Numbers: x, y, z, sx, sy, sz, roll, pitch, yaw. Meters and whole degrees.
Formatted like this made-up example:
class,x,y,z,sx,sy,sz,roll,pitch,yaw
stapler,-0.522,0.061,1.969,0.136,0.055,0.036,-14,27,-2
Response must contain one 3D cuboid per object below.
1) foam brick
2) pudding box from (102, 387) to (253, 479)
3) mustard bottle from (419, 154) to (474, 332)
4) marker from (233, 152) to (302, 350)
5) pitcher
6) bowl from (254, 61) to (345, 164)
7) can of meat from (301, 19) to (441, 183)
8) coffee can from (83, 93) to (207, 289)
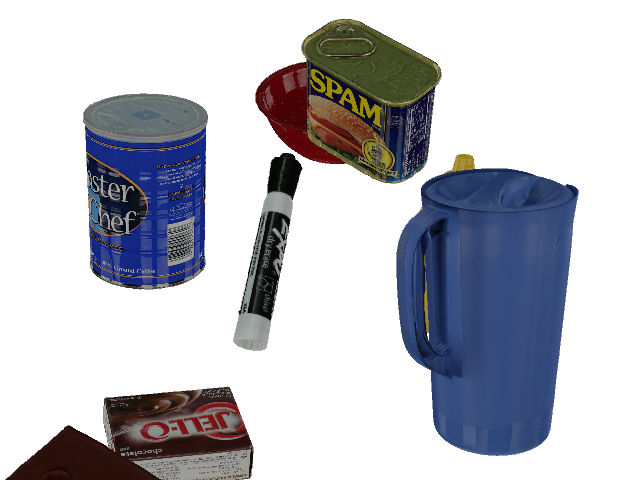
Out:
class,x,y,z,sx,sy,sz,roll,pitch,yaw
foam brick,-0.092,0.126,0.448,0.078,0.051,0.052,22,45,28
pudding box,-0.120,0.164,0.888,0.113,0.039,0.090,-5,26,-16
mustard bottle,0.148,0.002,1.151,0.096,0.192,0.058,-5,20,-21
marker,-0.029,0.004,0.612,0.020,0.121,0.020,9,-25,4
pitcher,0.146,0.065,0.946,0.149,0.243,0.145,2,19,9
bowl,0.015,-0.123,1.071,0.162,0.055,0.162,1,35,-1
can of meat,0.035,-0.100,0.781,0.102,0.084,0.057,34,56,27
coffee can,-0.149,-0.043,0.916,0.103,0.140,0.103,3,26,-2
